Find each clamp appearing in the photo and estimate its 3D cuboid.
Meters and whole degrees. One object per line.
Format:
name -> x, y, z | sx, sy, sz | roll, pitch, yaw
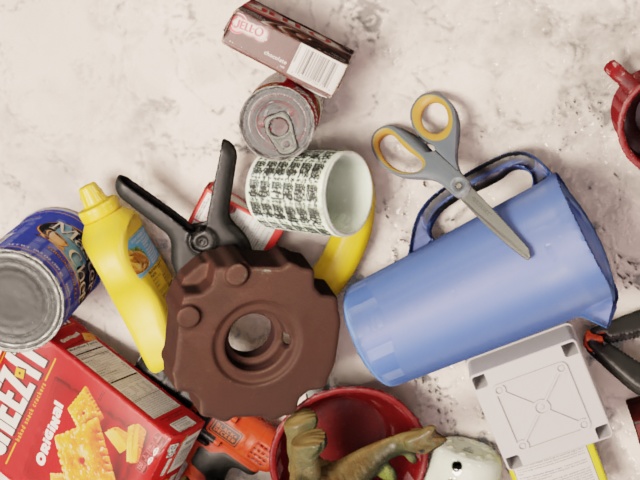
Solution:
clamp -> -0.124, -0.007, 1.031 | 0.120, 0.039, 0.171 | -8, 108, 9
clamp -> 0.365, 0.107, 1.032 | 0.210, 0.036, 0.164 | 17, 71, 15

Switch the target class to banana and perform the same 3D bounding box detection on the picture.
banana -> 0.006, 0.015, 1.059 | 0.069, 0.037, 0.198 | 36, 108, -7

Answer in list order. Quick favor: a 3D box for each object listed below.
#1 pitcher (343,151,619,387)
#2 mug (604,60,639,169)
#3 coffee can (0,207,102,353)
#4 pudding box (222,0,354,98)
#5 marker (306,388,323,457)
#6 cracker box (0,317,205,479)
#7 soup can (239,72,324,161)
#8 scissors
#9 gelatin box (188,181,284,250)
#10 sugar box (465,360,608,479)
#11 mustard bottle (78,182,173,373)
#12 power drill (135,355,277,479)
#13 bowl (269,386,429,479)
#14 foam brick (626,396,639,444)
pitcher -> 0.145, 0.036, 1.013 | 0.243, 0.149, 0.145 | -26, 120, 16
mug -> 0.300, -0.119, 0.962 | 0.117, 0.081, 0.093 | 39, 107, -7
coffee can -> -0.276, 0.036, 1.041 | 0.103, 0.140, 0.103 | 2, 108, 5
pudding box -> -0.028, -0.177, 0.974 | 0.113, 0.090, 0.039 | 28, 110, -4
marker -> -0.002, 0.201, 1.128 | 0.020, 0.020, 0.121 | -3, 107, 7
cracker box -> -0.245, 0.196, 1.090 | 0.214, 0.072, 0.164 | 34, 108, 17
soup can -> -0.034, -0.117, 0.986 | 0.068, 0.102, 0.068 | 2, 108, 5
scissors -> 0.133, -0.068, 0.976 | 0.202, 0.016, 0.096 | 32, 92, 32
gelatin box -> -0.089, -0.005, 1.066 | 0.089, 0.030, 0.073 | 29, 109, -3
sugar box -> 0.220, 0.179, 1.085 | 0.093, 0.048, 0.176 | -19, 101, 11
mustard bottle -> -0.184, 0.030, 1.052 | 0.058, 0.096, 0.191 | -23, 104, 14
power drill -> -0.151, 0.229, 1.133 | 0.184, 0.057, 0.188 | 36, 109, 1
bowl -> 0.027, 0.213, 1.093 | 0.162, 0.055, 0.162 | -1, 107, -4
foam brick -> 0.354, 0.182, 1.068 | 0.078, 0.053, 0.051 | -19, 104, 12
